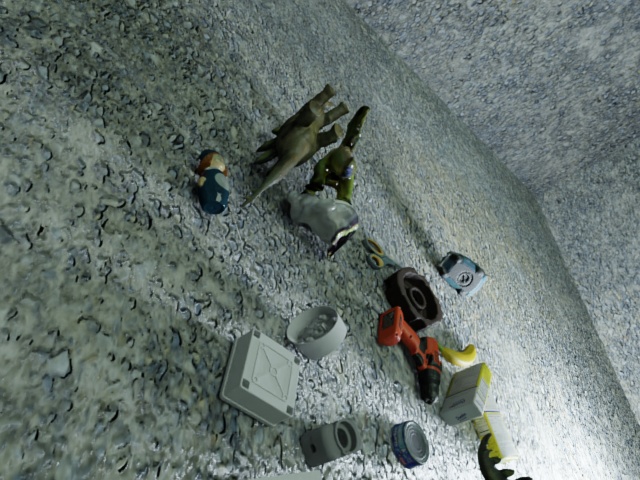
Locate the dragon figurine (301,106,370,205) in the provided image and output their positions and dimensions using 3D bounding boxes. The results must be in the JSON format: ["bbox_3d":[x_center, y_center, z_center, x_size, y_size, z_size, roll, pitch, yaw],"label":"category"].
[{"bbox_3d":[0.054,-0.203,1.176,0.122,0.246,0.406,21,-15,-10],"label":"dragon figurine"}]

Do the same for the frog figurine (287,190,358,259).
[{"bbox_3d":[0.003,-0.058,1.148,0.123,0.161,0.135,-40,-14,-8],"label":"frog figurine"}]
